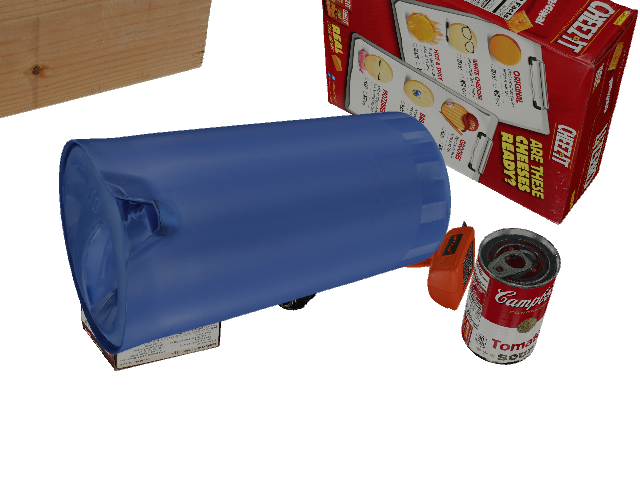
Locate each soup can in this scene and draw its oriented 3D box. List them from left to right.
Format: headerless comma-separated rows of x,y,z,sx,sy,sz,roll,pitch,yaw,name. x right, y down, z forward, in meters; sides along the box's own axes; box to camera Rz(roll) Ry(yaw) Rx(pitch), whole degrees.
0.160,0.049,0.912,0.068,0.102,0.068,2,44,-2,soup can

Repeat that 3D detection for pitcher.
-0.045,-0.015,0.709,0.242,0.145,0.149,-12,38,-26,pitcher

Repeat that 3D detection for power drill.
0.059,0.025,1.114,0.188,0.057,0.184,8,32,19,power drill

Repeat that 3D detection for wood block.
-0.197,-0.173,0.840,0.205,0.091,0.090,-21,53,-35,wood block

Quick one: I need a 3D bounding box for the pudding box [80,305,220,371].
-0.166,0.080,1.043,0.113,0.039,0.090,-13,29,-29,pudding box

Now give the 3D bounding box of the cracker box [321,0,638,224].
0.104,-0.128,0.762,0.214,0.072,0.164,30,-28,23,cracker box
